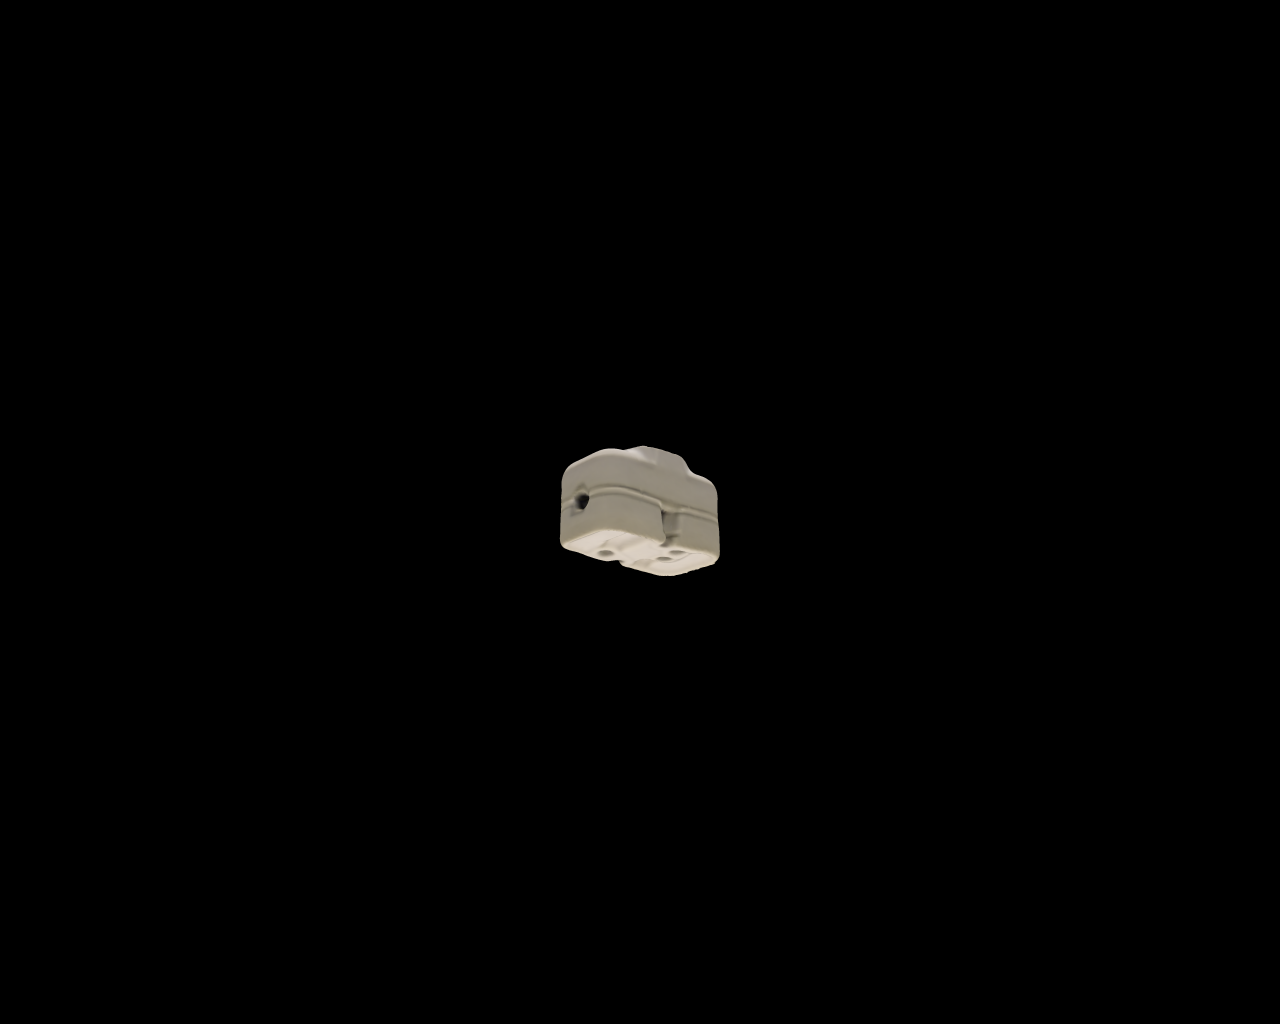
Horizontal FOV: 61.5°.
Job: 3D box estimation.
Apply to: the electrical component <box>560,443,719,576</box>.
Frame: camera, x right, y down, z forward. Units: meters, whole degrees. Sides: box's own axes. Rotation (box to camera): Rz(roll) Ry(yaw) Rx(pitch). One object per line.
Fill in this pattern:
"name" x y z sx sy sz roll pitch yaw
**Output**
"electrical component" 0.001 -0.003 0.650 0.095 0.059 0.053 17 -27 -38
